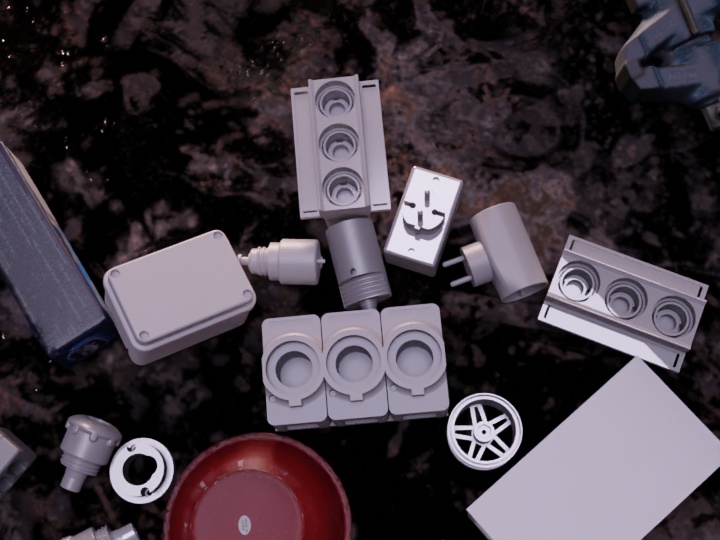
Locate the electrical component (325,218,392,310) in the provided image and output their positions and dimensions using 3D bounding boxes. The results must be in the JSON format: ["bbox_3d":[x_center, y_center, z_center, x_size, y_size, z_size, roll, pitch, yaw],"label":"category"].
[{"bbox_3d":[0.000,0.000,0.940,0.043,0.043,0.081,-14,75,0],"label":"electrical component"}]

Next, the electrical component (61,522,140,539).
[{"bbox_3d":[-0.214,0.232,0.892,0.062,0.048,0.048,-27,75,-11],"label":"electrical component"}]

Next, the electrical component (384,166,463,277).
[{"bbox_3d":[0.055,-0.047,0.932,0.047,0.075,0.083,18,77,8],"label":"electrical component"}]

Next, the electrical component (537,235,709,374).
[{"bbox_3d":[0.220,0.031,0.908,0.121,0.063,0.078,21,77,9],"label":"electrical component"}]

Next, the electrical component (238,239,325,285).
[{"bbox_3d":[-0.068,-0.007,0.948,0.078,0.040,0.040,1,75,4],"label":"electrical component"}]

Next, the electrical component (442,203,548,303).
[{"bbox_3d":[0.112,-0.009,0.935,0.079,0.044,0.077,-20,75,-2],"label":"electrical component"}]

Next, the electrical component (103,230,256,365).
[{"bbox_3d":[-0.155,0.022,0.919,0.113,0.057,0.078,-22,75,-22],"label":"electrical component"}]

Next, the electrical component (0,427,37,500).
[{"bbox_3d":[-0.331,0.158,0.916,0.077,0.047,0.065,37,80,12],"label":"electrical component"}]

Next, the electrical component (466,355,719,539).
[{"bbox_3d":[0.190,0.174,0.874,0.186,0.060,0.105,-40,77,-7],"label":"electrical component"}]

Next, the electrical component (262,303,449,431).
[{"bbox_3d":[-0.004,0.083,0.909,0.150,0.061,0.089,-5,75,2],"label":"electrical component"}]

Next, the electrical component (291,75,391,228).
[{"bbox_3d":[-0.017,-0.103,0.958,0.079,0.063,0.121,-6,75,2],"label":"electrical component"}]

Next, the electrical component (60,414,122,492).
[{"bbox_3d":[-0.234,0.157,0.913,0.048,0.048,0.062,21,85,9],"label":"electrical component"}]
